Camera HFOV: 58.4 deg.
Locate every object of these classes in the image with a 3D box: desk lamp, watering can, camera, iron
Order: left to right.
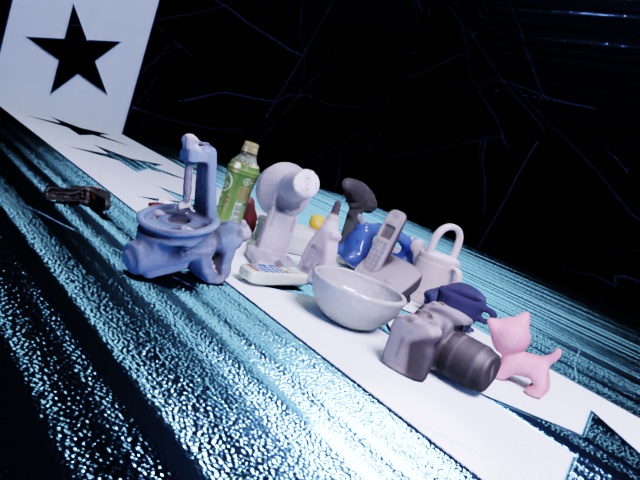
[{"bbox_3d":[-0.071,-0.051,1.175,0.118,0.213,0.202,16,10,-21],"label":"desk lamp"},{"bbox_3d":[0.169,0.028,1.431,0.259,0.141,0.118,15,10,-27],"label":"iron"},{"bbox_3d":[0.268,0.051,1.334,0.172,0.194,0.101,25,11,35],"label":"watering can"},{"bbox_3d":[0.187,0.156,0.836,0.136,0.101,0.144,26,11,37],"label":"camera"}]

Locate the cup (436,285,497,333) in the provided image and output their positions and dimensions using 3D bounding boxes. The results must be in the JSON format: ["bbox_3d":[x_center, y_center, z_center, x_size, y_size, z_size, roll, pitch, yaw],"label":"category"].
[{"bbox_3d":[0.261,0.148,1.058,0.117,0.095,0.092,25,11,33],"label":"cup"}]

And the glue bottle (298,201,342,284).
[{"bbox_3d":[0.011,0.004,1.145,0.037,0.173,0.077,10,13,-46],"label":"glue bottle"}]

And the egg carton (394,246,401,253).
[{"bbox_3d":[0.170,0.042,1.582,0.151,0.069,0.107,14,11,-32],"label":"egg carton"}]

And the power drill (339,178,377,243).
[{"bbox_3d":[0.089,-0.067,1.619,0.075,0.208,0.230,23,10,22],"label":"power drill"}]

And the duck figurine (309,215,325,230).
[{"bbox_3d":[-0.019,-0.029,1.562,0.105,0.086,0.077,16,10,-22],"label":"duck figurine"}]

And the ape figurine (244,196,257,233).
[{"bbox_3d":[-0.183,-0.063,1.405,0.078,0.092,0.076,14,10,-28],"label":"ape figurine"}]

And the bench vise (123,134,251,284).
[{"bbox_3d":[-0.191,-0.048,0.885,0.121,0.220,0.208,22,10,20],"label":"bench vise"}]

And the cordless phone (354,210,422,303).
[{"bbox_3d":[0.164,0.034,1.248,0.094,0.185,0.147,9,13,-47],"label":"cordless phone"}]

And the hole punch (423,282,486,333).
[{"bbox_3d":[0.275,0.132,1.191,0.101,0.091,0.108,15,10,-26],"label":"hole punch"}]

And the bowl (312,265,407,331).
[{"bbox_3d":[0.056,0.104,0.954,0.167,0.075,0.167,19,9,-3],"label":"bowl"}]

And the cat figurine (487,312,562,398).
[{"bbox_3d":[0.330,0.179,0.943,0.127,0.118,0.067,23,10,25],"label":"cat figurine"}]
